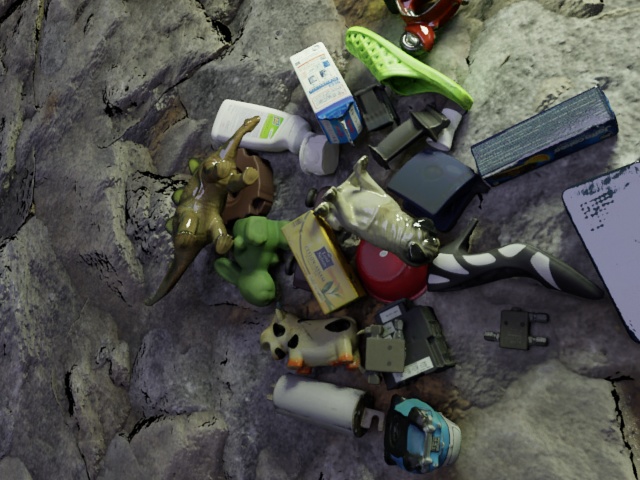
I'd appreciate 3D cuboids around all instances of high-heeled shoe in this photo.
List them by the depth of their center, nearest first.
[{"bbox_3d":[0.277,0.067,0.812,0.249,0.086,0.145,35,103,37],"label":"high-heeled shoe"}]

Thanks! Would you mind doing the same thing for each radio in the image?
[{"bbox_3d":[0.437,0.013,0.723,0.131,0.073,0.229,-28,68,25],"label":"radio"}]

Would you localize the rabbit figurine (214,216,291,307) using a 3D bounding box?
[{"bbox_3d":[-0.135,0.046,1.058,0.159,0.121,0.170,-5,81,38],"label":"rabbit figurine"}]

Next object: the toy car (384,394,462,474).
[{"bbox_3d":[0.162,0.298,0.820,0.103,0.161,0.109,11,76,-10],"label":"toy car"}]

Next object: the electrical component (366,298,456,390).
[{"bbox_3d":[0.144,0.166,0.889,0.115,0.058,0.134,-29,66,23],"label":"electrical component"}]

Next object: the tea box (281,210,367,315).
[{"bbox_3d":[0.008,0.040,0.937,0.068,0.098,0.169,-31,80,11],"label":"tea box"}]

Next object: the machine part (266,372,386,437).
[{"bbox_3d":[0.004,0.286,0.944,0.243,0.079,0.079,3,82,34],"label":"machine part"}]

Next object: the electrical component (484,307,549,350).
[{"bbox_3d":[0.297,0.134,0.817,0.094,0.021,0.063,-1,80,34],"label":"electrical component"}]

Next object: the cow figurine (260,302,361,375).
[{"bbox_3d":[-0.022,0.176,0.973,0.195,0.085,0.127,-9,57,23],"label":"cow figurine"}]

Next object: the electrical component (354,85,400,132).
[{"bbox_3d":[0.113,-0.220,0.975,0.048,0.075,0.119,-20,98,25],"label":"electrical component"}]

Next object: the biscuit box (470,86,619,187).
[{"bbox_3d":[0.341,-0.153,0.824,0.203,0.059,0.063,-24,67,27],"label":"biscuit box"}]

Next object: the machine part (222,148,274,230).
[{"bbox_3d":[-0.179,-0.110,1.155,0.180,0.056,0.179,-6,78,31],"label":"machine part"}]

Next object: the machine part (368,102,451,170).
[{"bbox_3d":[0.151,-0.176,0.917,0.139,0.039,0.084,-34,46,12],"label":"machine part"}]

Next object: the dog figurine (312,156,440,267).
[{"bbox_3d":[0.096,-0.022,0.882,0.190,0.172,0.121,44,87,1],"label":"dog figurine"}]

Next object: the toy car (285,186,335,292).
[{"bbox_3d":[-0.002,-0.003,1.020,0.089,0.053,0.202,16,91,13],"label":"toy car"}]

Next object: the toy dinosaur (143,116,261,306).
[{"bbox_3d":[-0.241,-0.042,1.066,0.471,0.105,0.199,-60,31,8],"label":"toy dinosaur"}]

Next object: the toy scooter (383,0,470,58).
[{"bbox_3d":[0.190,-0.430,0.968,0.135,0.075,0.184,-25,71,27],"label":"toy scooter"}]

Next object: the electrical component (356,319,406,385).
[{"bbox_3d":[0.097,0.179,0.859,0.078,0.045,0.102,-3,80,4],"label":"electrical component"}]

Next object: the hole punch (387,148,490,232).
[{"bbox_3d":[0.189,-0.090,0.895,0.142,0.092,0.115,37,97,36],"label":"hole punch"}]
